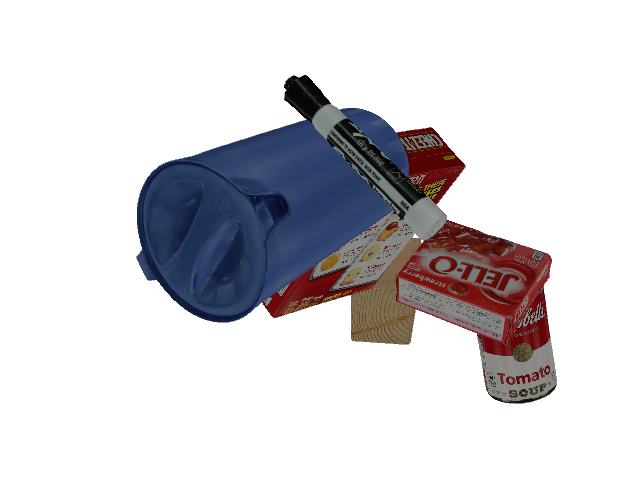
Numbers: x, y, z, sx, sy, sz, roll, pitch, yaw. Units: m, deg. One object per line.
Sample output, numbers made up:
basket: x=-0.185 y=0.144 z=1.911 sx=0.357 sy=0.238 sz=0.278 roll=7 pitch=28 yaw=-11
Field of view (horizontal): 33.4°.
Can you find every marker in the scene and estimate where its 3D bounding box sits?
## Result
marker: x=0.022 y=-0.048 z=0.585 sx=0.121 sy=0.020 sz=0.020 roll=47 pitch=18 yaw=18

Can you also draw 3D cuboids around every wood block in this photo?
wood block: x=0.103 y=0.072 z=1.642 sx=0.091 sy=0.090 sz=0.206 roll=3 pitch=22 yaw=7

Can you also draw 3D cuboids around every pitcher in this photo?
pitcher: x=-0.036 y=-0.032 z=0.913 sx=0.149 sy=0.145 sz=0.242 roll=27 pitch=33 yaw=26

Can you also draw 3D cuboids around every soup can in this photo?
soup can: x=0.179 y=0.091 z=0.987 sx=0.068 sy=0.102 sz=0.068 roll=-11 pitch=18 yaw=3

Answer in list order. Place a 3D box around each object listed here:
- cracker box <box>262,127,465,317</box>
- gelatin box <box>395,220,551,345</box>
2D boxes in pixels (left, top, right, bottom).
cracker box: x=0.034 y=-0.021 z=1.156 sx=0.163 sy=0.072 sz=0.214 roll=-13 pitch=-33 yaw=-43
gelatin box: x=0.109 y=0.027 z=0.758 sx=0.089 sy=0.030 sz=0.073 roll=20 pitch=46 yaw=24
